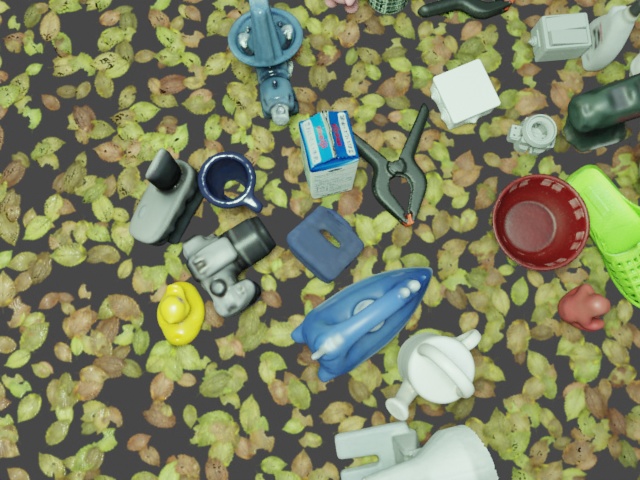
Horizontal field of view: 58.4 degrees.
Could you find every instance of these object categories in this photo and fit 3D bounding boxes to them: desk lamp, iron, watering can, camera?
[{"bbox_3d":[0.131,0.338,0.829,0.203,0.213,0.118,-11,83,-2],"label":"desk lamp"},{"bbox_3d":[0.082,0.113,0.893,0.258,0.141,0.118,-35,84,-5],"label":"iron"},{"bbox_3d":[0.174,0.199,0.857,0.101,0.194,0.173,27,83,3],"label":"watering can"},{"bbox_3d":[-0.134,0.034,0.920,0.137,0.101,0.143,-33,84,-4],"label":"camera"}]

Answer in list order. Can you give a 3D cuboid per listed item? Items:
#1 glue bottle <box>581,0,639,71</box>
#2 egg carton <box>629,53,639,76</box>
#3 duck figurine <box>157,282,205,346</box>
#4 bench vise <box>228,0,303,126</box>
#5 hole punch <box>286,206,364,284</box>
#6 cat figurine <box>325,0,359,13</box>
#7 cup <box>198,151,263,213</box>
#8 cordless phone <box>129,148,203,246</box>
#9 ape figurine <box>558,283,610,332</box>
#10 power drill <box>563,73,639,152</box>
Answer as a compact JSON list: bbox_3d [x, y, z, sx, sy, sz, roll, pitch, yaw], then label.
[{"bbox_3d":[0.482,-0.346,0.939,0.037,0.173,0.078,-6,83,-1],"label":"glue bottle"},{"bbox_3d":[0.611,-0.276,0.984,0.107,0.069,0.150,-43,85,-5],"label":"egg carton"},{"bbox_3d":[-0.229,0.117,0.916,0.077,0.086,0.104,-1,83,-1],"label":"duck figurine"},{"bbox_3d":[-0.070,-0.298,0.902,0.121,0.219,0.207,-29,84,-4],"label":"bench vise"},{"bbox_3d":[0.009,0.003,0.931,0.108,0.091,0.101,42,84,4],"label":"hole punch"},{"bbox_3d":[0.047,-0.449,0.973,0.067,0.118,0.128,18,83,2],"label":"cat figurine"},{"bbox_3d":[-0.135,-0.081,0.937,0.117,0.095,0.092,41,84,4],"label":"cup"},{"bbox_3d":[-0.255,-0.068,0.888,0.094,0.185,0.148,22,83,2],"label":"cordless phone"},{"bbox_3d":[0.433,0.108,0.923,0.076,0.092,0.078,5,83,0],"label":"ape figurine"},{"bbox_3d":[0.488,-0.212,0.905,0.229,0.208,0.075,-17,83,-3],"label":"power drill"}]
